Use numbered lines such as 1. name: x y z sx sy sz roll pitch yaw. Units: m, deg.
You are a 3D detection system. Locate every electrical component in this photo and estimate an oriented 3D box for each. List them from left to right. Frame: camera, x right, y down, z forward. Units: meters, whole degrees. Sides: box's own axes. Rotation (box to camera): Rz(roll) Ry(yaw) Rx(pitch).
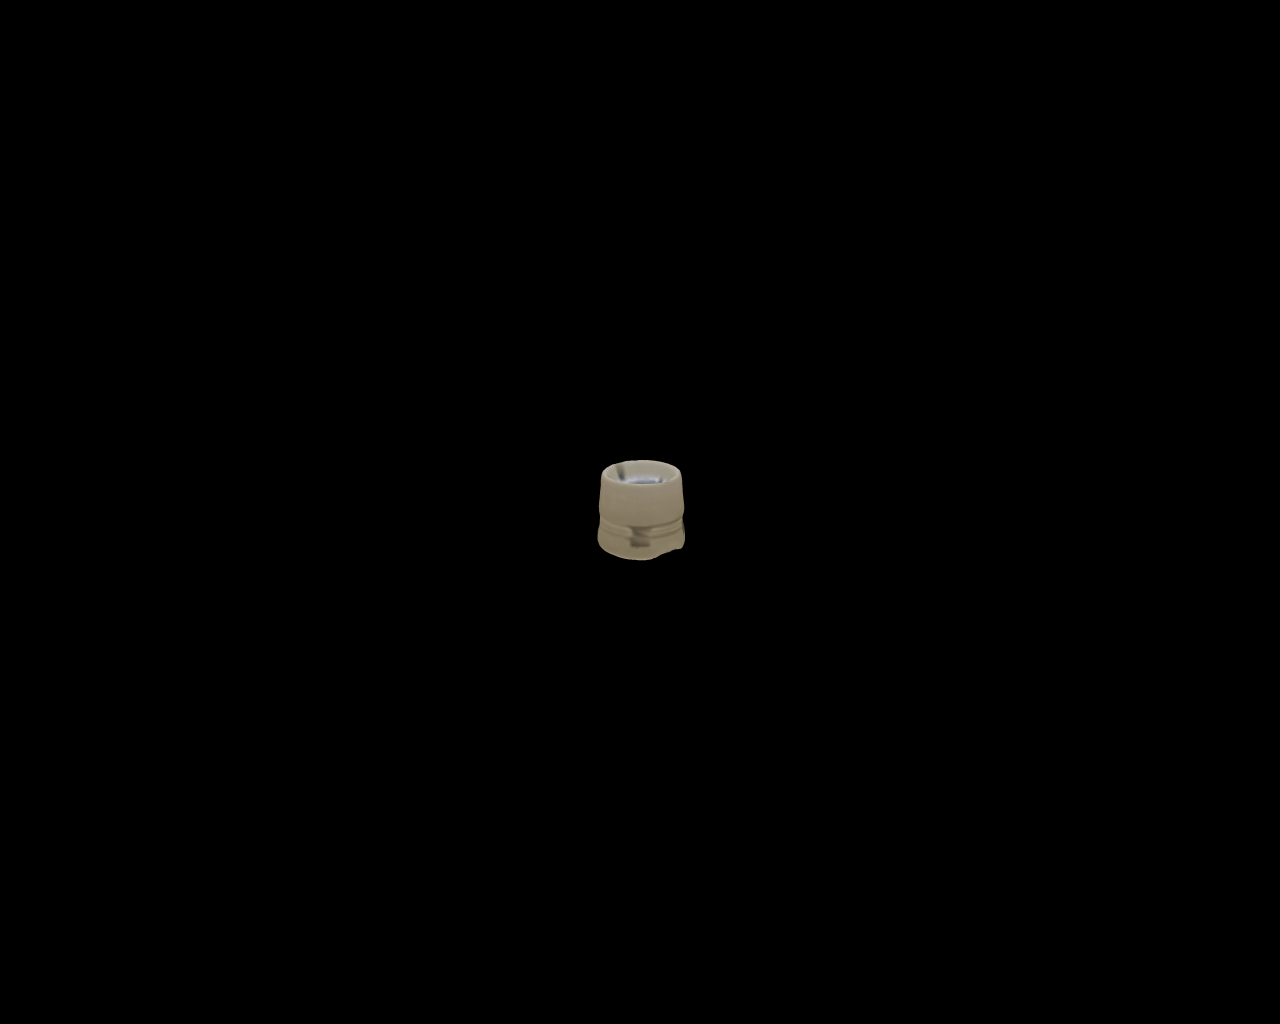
1. electrical component: 0.001 -0.003 0.650 0.055 0.047 0.055 0 20 0
